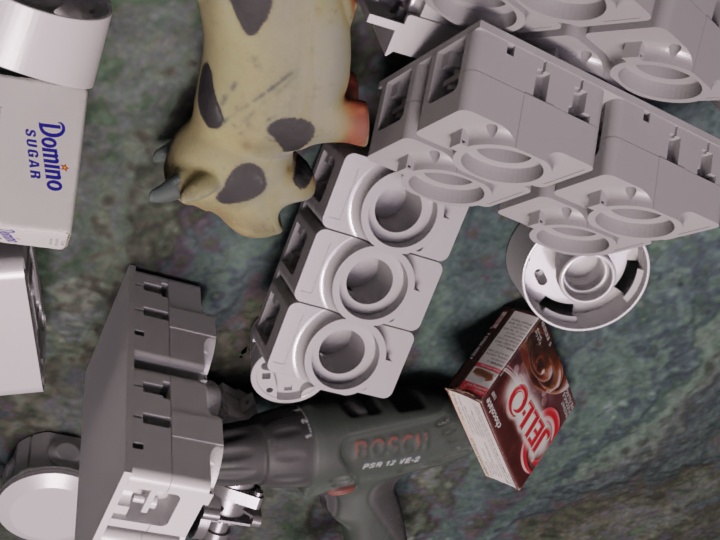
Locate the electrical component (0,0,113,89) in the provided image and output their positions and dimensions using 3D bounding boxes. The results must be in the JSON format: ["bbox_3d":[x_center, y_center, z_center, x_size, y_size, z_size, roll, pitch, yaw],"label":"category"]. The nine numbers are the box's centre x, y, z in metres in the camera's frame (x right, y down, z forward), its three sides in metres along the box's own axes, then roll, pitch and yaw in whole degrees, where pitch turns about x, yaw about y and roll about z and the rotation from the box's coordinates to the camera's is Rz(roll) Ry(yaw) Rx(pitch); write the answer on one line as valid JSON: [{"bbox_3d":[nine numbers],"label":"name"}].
[{"bbox_3d":[-0.183,-0.132,0.568,0.099,0.099,0.064,18,117,-23],"label":"electrical component"}]

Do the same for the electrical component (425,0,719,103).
[{"bbox_3d":[0.119,-0.146,0.573,0.186,0.105,0.060,24,79,-42],"label":"electrical component"}]

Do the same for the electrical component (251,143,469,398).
[{"bbox_3d":[0.000,0.000,0.699,0.089,0.061,0.150,16,104,-22],"label":"electrical component"}]

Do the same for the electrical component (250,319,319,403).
[{"bbox_3d":[-0.053,0.060,0.776,0.055,0.047,0.055,-6,129,-7],"label":"electrical component"}]

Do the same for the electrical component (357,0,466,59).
[{"bbox_3d":[0.043,-0.155,0.626,0.081,0.042,0.063,12,123,-20],"label":"electrical component"}]

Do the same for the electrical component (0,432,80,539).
[{"bbox_3d":[-0.235,0.167,0.825,0.080,0.051,0.080,-5,129,-7],"label":"electrical component"}]

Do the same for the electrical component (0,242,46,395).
[{"bbox_3d":[-0.237,0.020,0.689,0.057,0.078,0.113,-4,129,-11],"label":"electrical component"}]

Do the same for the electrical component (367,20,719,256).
[{"bbox_3d":[0.111,-0.065,0.635,0.186,0.060,0.105,20,162,-25],"label":"electrical component"}]

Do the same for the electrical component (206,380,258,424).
[{"bbox_3d":[-0.111,0.111,0.808,0.066,0.048,0.055,-37,133,18],"label":"electrical component"}]

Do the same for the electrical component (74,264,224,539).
[{"bbox_3d":[-0.139,0.100,0.702,0.060,0.186,0.105,15,124,-22],"label":"electrical component"}]

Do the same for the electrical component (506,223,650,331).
[{"bbox_3d":[0.156,-0.007,0.769,0.099,0.064,0.099,-1,116,-2],"label":"electrical component"}]

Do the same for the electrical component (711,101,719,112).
[{"bbox_3d":[0.246,-0.174,0.637,0.089,0.061,0.150,-17,129,3],"label":"electrical component"}]
